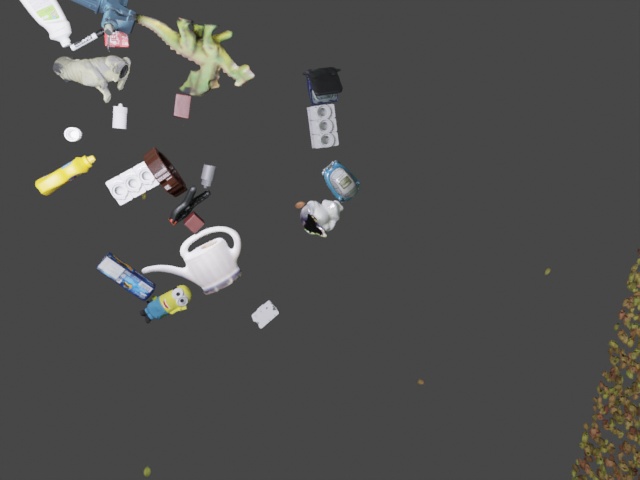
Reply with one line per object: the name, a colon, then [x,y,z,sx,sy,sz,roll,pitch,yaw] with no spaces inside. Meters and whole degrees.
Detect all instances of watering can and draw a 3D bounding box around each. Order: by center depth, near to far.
watering can: [-0.424,0.095,1.817,0.349,0.105,0.222,-30,105,-9]

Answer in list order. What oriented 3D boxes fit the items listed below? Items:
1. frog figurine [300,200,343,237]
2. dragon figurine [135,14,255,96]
frog figurine: [0.006,-0.097,1.918,0.137,0.121,0.163,43,51,-9]
dragon figurine: [-0.420,-0.603,1.721,0.410,0.124,0.240,6,106,-6]
